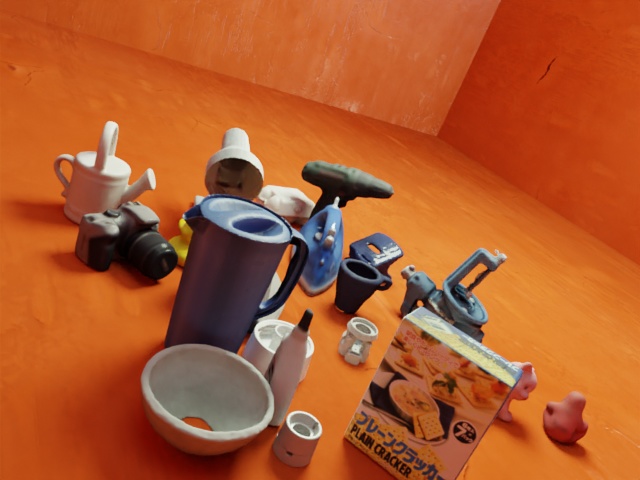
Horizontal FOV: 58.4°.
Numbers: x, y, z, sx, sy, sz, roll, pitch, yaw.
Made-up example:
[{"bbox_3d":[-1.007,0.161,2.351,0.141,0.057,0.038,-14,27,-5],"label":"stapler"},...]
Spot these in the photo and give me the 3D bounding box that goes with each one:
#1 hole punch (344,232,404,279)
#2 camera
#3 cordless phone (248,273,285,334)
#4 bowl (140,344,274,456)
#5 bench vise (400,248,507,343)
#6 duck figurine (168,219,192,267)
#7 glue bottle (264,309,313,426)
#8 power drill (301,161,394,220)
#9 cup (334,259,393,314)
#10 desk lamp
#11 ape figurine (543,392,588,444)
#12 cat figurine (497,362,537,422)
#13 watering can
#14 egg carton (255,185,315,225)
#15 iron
[{"bbox_3d":[0.127,0.038,1.346,0.101,0.091,0.108,2,30,-41],"label":"hole punch"},{"bbox_3d":[-0.317,0.003,0.981,0.136,0.101,0.144,35,25,28],"label":"camera"},{"bbox_3d":[-0.089,0.053,0.974,0.094,0.185,0.147,23,22,2],"label":"cordless phone"},{"bbox_3d":[-0.146,0.209,0.710,0.167,0.075,0.167,20,22,-8],"label":"bowl"},{"bbox_3d":[0.272,0.098,1.175,0.207,0.220,0.121,23,22,0],"label":"bench vise"},{"bbox_3d":[-0.238,0.001,1.080,0.104,0.086,0.078,37,26,32],"label":"duck figurine"},{"bbox_3d":[-0.043,0.165,0.778,0.037,0.173,0.078,16,23,-16],"label":"glue bottle"},{"bbox_3d":[0.044,-0.086,1.391,0.229,0.208,0.076,29,23,15],"label":"power drill"},{"bbox_3d":[0.079,0.101,1.149,0.118,0.095,0.091,15,23,-19],"label":"cup"},{"bbox_3d":[-0.201,-0.123,1.231,0.118,0.213,0.203,14,23,-20],"label":"desk lamp"},{"bbox_3d":[0.445,0.312,1.025,0.076,0.092,0.077,-3,33,-47],"label":"ape figurine"},{"bbox_3d":[0.325,0.253,1.008,0.128,0.118,0.067,14,23,-21],"label":"cat figurine"},{"bbox_3d":[-0.399,-0.126,1.071,0.173,0.194,0.100,8,26,-33],"label":"watering can"},{"bbox_3d":[-0.087,-0.087,1.452,0.151,0.069,0.107,3,29,-40],"label":"egg carton"},{"bbox_3d":[0.011,0.004,1.242,0.119,0.141,0.258,20,22,-7],"label":"iron"}]
